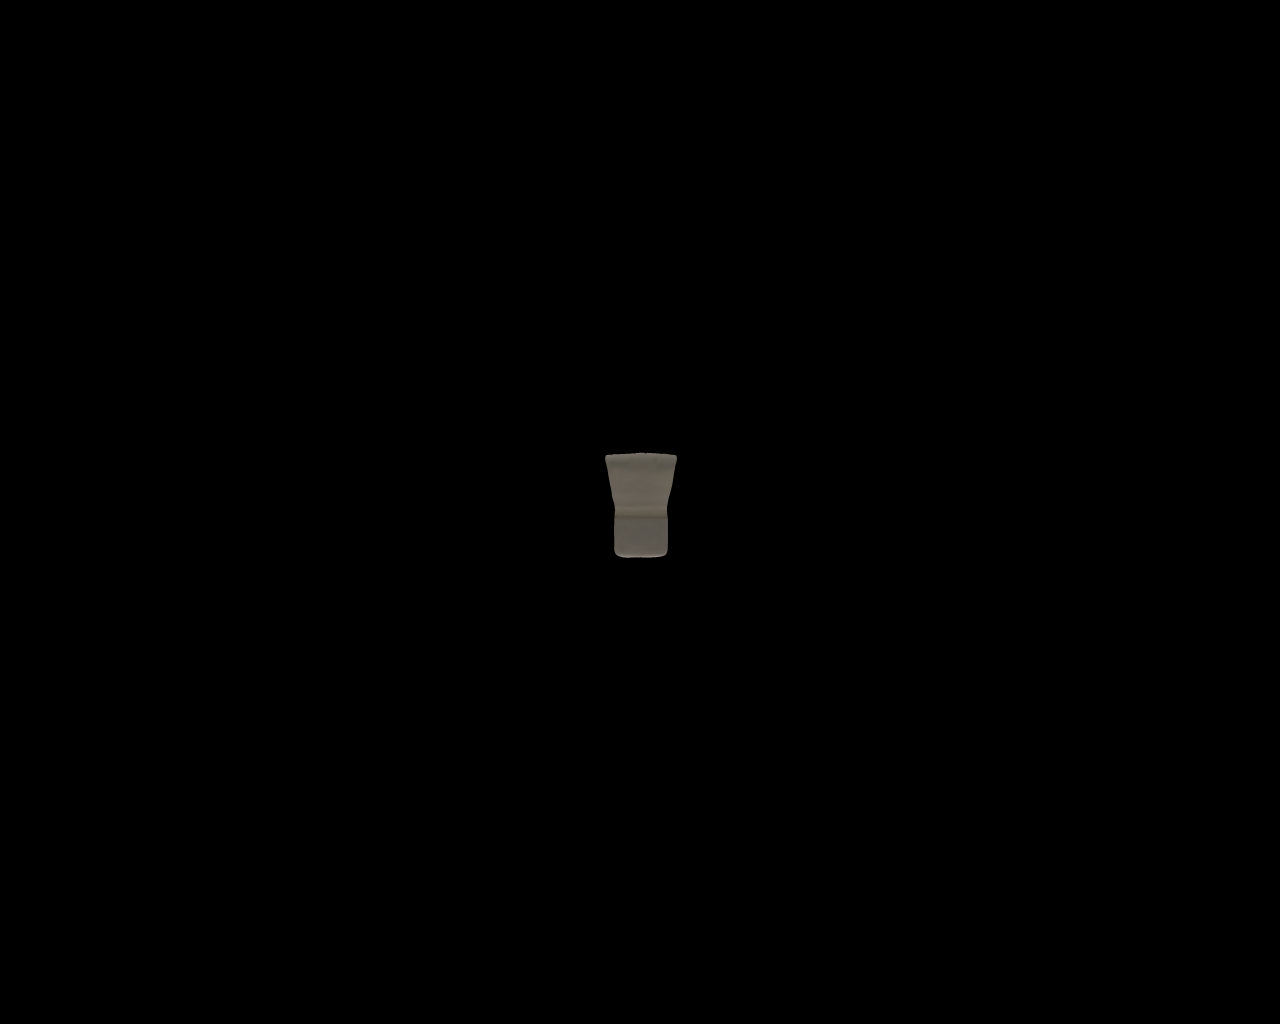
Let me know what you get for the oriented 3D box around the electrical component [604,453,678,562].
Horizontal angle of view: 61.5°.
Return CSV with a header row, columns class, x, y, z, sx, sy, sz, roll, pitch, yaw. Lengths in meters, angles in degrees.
class,x,y,z,sx,sy,sz,roll,pitch,yaw
electrical component,0.001,-0.003,0.650,0.044,0.065,0.044,0,2,0
